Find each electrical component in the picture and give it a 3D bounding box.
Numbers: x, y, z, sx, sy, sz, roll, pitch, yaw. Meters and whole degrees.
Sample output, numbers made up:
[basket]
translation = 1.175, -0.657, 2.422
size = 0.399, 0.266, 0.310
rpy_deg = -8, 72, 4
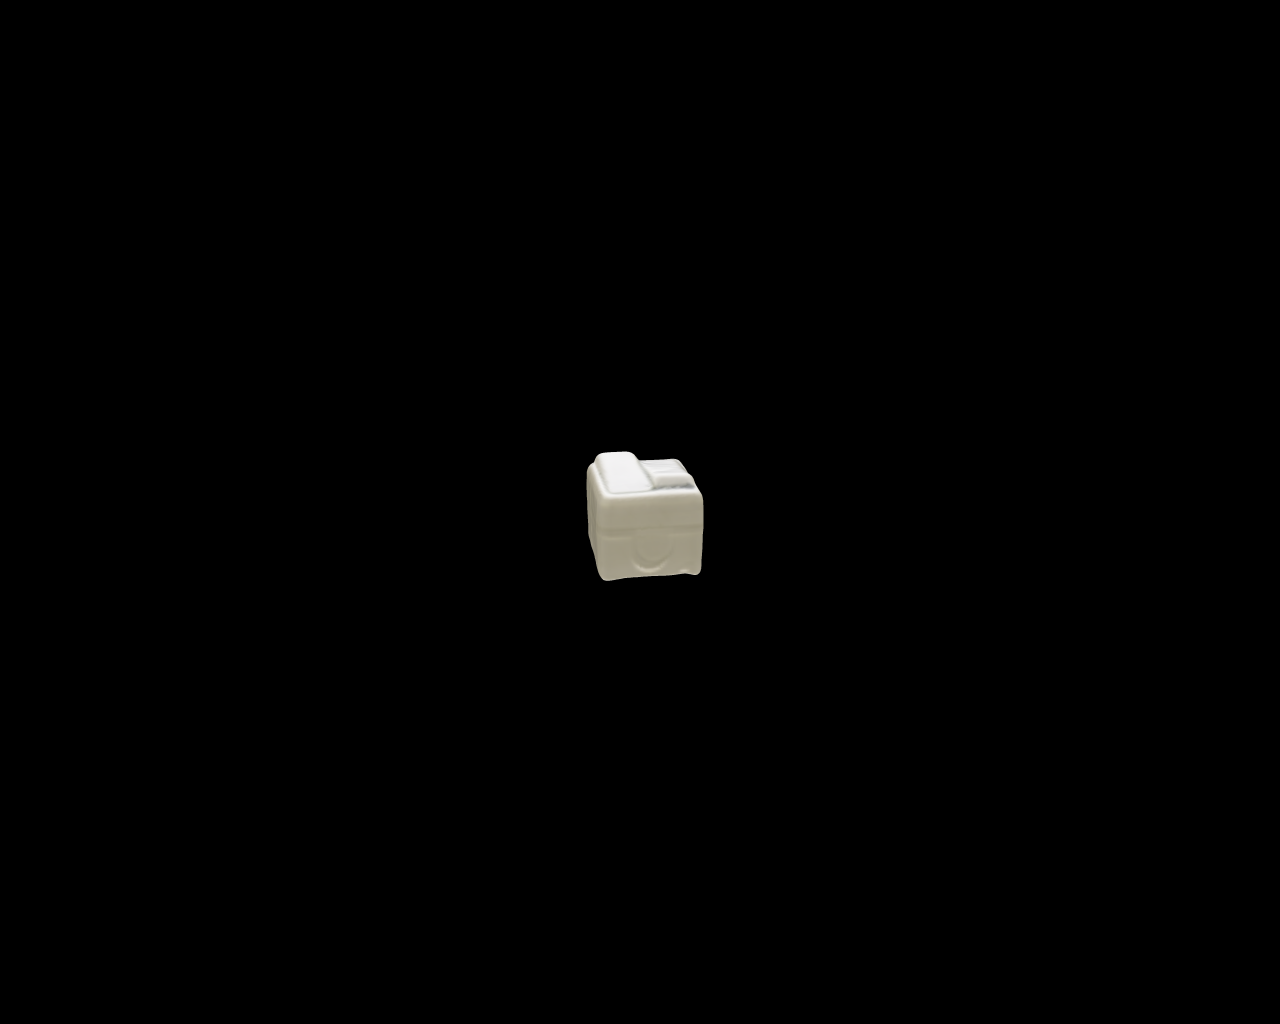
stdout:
[electrical component]
translation = 0.001, -0.003, 0.650
size = 0.062, 0.061, 0.096
rpy_deg = -2, 18, -7
